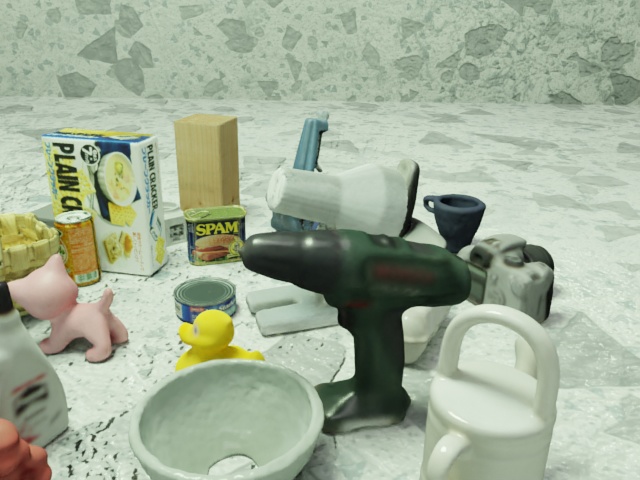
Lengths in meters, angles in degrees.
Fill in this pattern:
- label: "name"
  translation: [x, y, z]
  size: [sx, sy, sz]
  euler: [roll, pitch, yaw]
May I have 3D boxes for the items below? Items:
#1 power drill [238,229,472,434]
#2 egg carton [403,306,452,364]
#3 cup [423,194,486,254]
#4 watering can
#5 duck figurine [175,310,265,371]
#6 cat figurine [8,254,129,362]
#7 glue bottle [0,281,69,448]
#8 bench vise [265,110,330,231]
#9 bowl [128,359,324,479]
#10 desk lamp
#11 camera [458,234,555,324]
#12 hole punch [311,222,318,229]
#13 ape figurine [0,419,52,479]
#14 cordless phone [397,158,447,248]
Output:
- label: "power drill"
  translation: [0.036, 0.085, 0.575]
  size: [0.230, 0.208, 0.075]
  euler: [-5, 23, -15]
- label: "egg carton"
  translation: [0.107, 0.094, 0.743]
  size: [0.107, 0.069, 0.151]
  euler: [12, 24, 24]
- label: "cup"
  translation: [0.232, -0.029, 1.024]
  size: [0.117, 0.095, 0.092]
  euler: [19, 28, 36]
- label: "watering can"
  translation: [0.141, 0.138, 0.472]
  size: [0.100, 0.194, 0.173]
  euler: [9, 23, 17]
- label: "duck figurine"
  translation: [-0.113, 0.121, 0.641]
  size: [0.104, 0.086, 0.077]
  euler: [6, 22, 11]
- label: "cat figurine"
  translation: [-0.305, 0.077, 0.694]
  size: [0.127, 0.118, 0.067]
  euler: [5, 22, 8]
- label: "glue bottle"
  translation: [-0.278, 0.117, 0.521]
  size: [0.037, 0.173, 0.078]
  euler: [11, 24, 22]
- label: "bench vise"
  translation: [-0.018, -0.126, 1.080]
  size: [0.121, 0.220, 0.208]
  euler: [7, 23, 14]
- label: "bowl"
  translation: [-0.080, 0.181, 0.510]
  size: [0.167, 0.075, 0.167]
  euler: [1, 22, 0]
- label: "desk lamp"
  translation: [0.007, 0.003, 0.771]
  size: [0.204, 0.214, 0.117]
  euler: [-7, 24, -21]
- label: "camera"
  translation: [0.291, 0.044, 0.838]
  size: [0.137, 0.101, 0.142]
  euler: [-11, 25, -29]
- label: "hole punch"
  translation: [0.031, 0.020, 0.893]
  size: [0.101, 0.091, 0.108]
  euler: [4, 22, 5]
- label: "ape figurine"
  translation: [-0.257, 0.187, 0.460]
  size: [0.075, 0.092, 0.078]
  euler: [16, 26, 31]
- label: "cordless phone"
  translation: [0.140, -0.024, 0.885]
  size: [0.094, 0.185, 0.147]
  euler: [-7, 24, -20]
